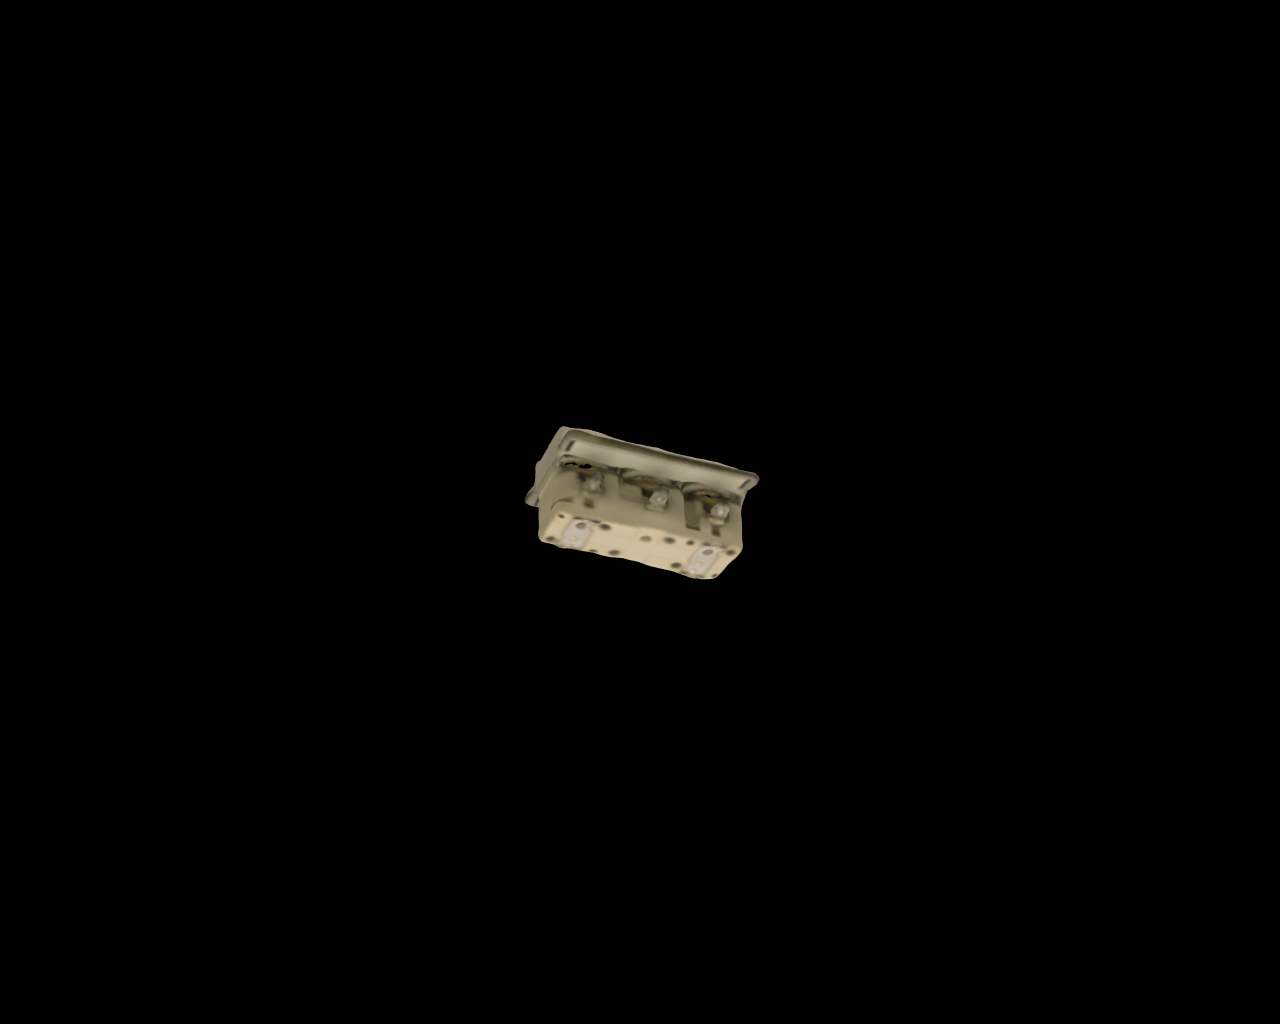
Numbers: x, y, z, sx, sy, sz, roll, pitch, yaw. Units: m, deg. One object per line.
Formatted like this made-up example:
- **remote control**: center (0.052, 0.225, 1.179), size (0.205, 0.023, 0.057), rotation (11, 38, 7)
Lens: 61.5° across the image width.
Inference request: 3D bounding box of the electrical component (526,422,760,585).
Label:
- **electrical component**: center (0.001, -0.003, 0.650), size (0.121, 0.063, 0.078), rotation (14, -36, -20)
